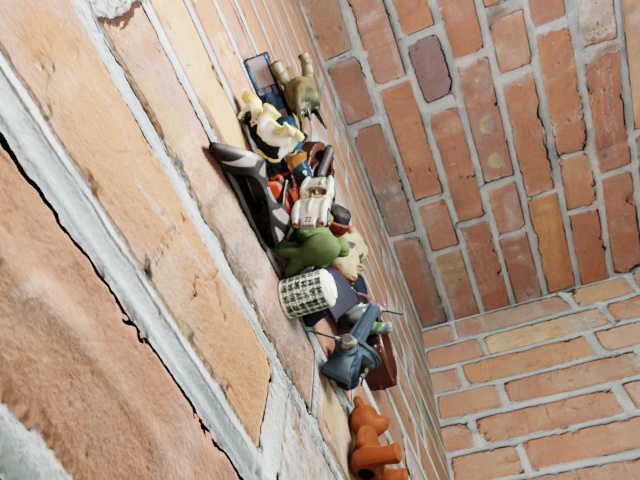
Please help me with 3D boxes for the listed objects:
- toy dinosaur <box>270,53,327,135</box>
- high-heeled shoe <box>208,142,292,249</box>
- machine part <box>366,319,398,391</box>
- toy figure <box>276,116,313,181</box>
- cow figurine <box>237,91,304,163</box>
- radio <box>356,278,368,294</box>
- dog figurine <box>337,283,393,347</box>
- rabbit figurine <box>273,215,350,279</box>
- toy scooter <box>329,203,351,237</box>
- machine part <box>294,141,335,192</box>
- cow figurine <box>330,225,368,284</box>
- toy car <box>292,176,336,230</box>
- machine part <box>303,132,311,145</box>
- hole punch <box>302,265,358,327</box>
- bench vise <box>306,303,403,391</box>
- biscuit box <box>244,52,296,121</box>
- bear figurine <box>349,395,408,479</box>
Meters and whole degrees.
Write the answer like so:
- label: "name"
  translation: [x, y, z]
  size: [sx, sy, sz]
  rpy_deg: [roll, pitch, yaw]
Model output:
- label: "toy dinosaur"
  translation: [-0.042, -0.366, 1.362]
  size: [0.471, 0.105, 0.198]
  rpy_deg: [-64, 135, -75]
- label: "high-heeled shoe"
  translation: [-0.134, -0.077, 0.995]
  size: [0.248, 0.086, 0.145]
  rpy_deg: [24, 78, -51]
- label: "machine part"
  translation: [0.171, 0.339, 1.646]
  size: [0.201, 0.087, 0.201]
  rpy_deg: [-81, 149, -64]
- label: "toy figure"
  translation: [-0.058, -0.202, 1.214]
  size: [0.064, 0.058, 0.154]
  rpy_deg: [-23, 96, -45]
- label: "cow figurine"
  translation: [-0.124, -0.243, 1.160]
  size: [0.167, 0.098, 0.068]
  rpy_deg: [44, 12, 19]
- label: "radio"
  translation: [0.082, 0.130, 1.585]
  size: [0.229, 0.073, 0.131]
  rpy_deg: [-41, 112, -79]
- label: "dog figurine"
  translation: [0.065, 0.186, 1.380]
  size: [0.219, 0.191, 0.108]
  rpy_deg: [25, 40, -25]
- label: "rabbit figurine"
  translation: [-0.018, 0.010, 1.114]
  size: [0.170, 0.159, 0.121]
  rpy_deg: [-150, -142, -80]
- label: "toy scooter"
  translation: [-0.002, -0.039, 1.282]
  size: [0.075, 0.135, 0.184]
  rpy_deg: [8, 23, -38]
- label: "machine part"
  translation: [-0.021, -0.176, 1.446]
  size: [0.179, 0.056, 0.179]
  rpy_deg: [-25, 118, -59]
- label: "cow figurine"
  translation: [0.065, 0.044, 1.312]
  size: [0.127, 0.085, 0.195]
  rpy_deg: [52, 23, 3]
- label: "toy car"
  translation: [-0.011, -0.079, 1.114]
  size: [0.202, 0.074, 0.056]
  rpy_deg: [-76, 160, -59]
- label: "machine part"
  translation: [-0.038, -0.224, 1.538]
  size: [0.243, 0.079, 0.079]
  rpy_deg: [58, 19, -47]
- label: "hole punch"
  translation: [0.012, 0.117, 1.169]
  size: [0.142, 0.092, 0.115]
  rpy_deg: [-31, 104, -49]
- label: "bench vise"
  translation: [0.086, 0.232, 1.235]
  size: [0.240, 0.129, 0.223]
  rpy_deg: [-56, 145, -31]
- label: "biscuit box"
  translation: [-0.128, -0.382, 1.402]
  size: [0.063, 0.059, 0.202]
  rpy_deg: [-83, 153, -64]
- label: "bear figurine"
  translation: [0.128, 0.448, 1.211]
  size: [0.196, 0.132, 0.120]
  rpy_deg: [-70, 148, -61]
